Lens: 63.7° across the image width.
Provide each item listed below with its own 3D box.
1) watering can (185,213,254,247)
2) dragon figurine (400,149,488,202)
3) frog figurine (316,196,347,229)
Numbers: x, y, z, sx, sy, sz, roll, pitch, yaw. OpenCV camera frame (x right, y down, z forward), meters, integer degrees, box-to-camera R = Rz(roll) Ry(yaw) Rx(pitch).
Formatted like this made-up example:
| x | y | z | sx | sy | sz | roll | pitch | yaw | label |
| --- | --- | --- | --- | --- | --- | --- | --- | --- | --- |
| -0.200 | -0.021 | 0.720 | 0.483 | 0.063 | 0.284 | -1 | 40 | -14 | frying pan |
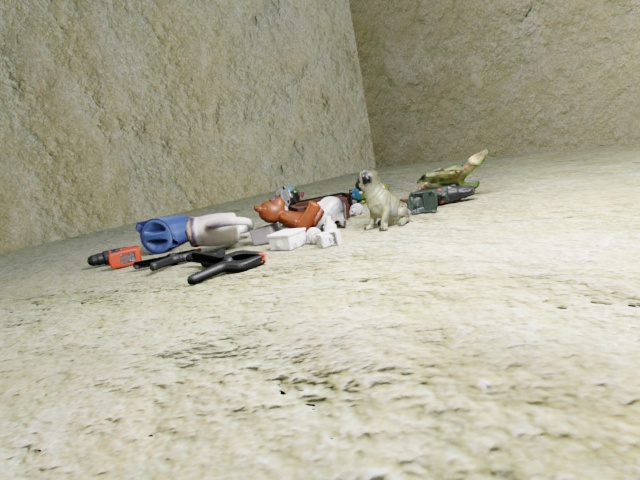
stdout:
| x | y | z | sx | sy | sz | roll | pitch | yaw | label |
| --- | --- | --- | --- | --- | --- | --- | --- | --- | --- |
| -0.335 | -0.029 | 1.743 | 0.224 | 0.105 | 0.345 | -7 | -7 | -7 | watering can |
| 0.432 | -0.224 | 1.890 | 0.406 | 0.124 | 0.242 | -24 | -18 | 28 | dragon figurine |
| 0.005 | -0.088 | 1.747 | 0.159 | 0.120 | 0.140 | -1 | 28 | -9 | frog figurine |
